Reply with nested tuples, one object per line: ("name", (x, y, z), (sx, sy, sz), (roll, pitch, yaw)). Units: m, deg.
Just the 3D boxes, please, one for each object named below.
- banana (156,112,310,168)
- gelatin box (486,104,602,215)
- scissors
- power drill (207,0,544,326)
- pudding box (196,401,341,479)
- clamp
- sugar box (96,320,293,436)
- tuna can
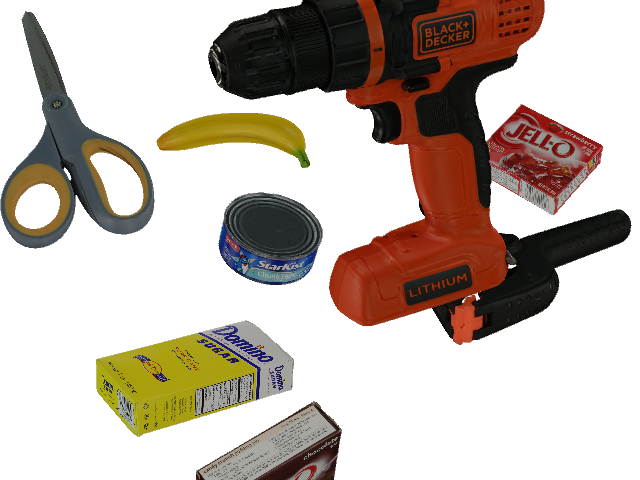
("banana", (-0.101, -0.130, 1.311), (0.198, 0.037, 0.069), (6, 40, 15))
("gelatin box", (0.194, -0.074, 0.956), (0.089, 0.073, 0.030), (34, -23, 28))
("scissors", (-0.174, -0.067, 0.652), (0.096, 0.202, 0.016), (-31, -32, -20))
("power drill", (0.037, -0.049, 0.581), (0.184, 0.188, 0.057), (-15, 31, -17))
("pudding box", (-0.040, 0.184, 0.812), (0.113, 0.090, 0.039), (-29, 56, -28))
("clamp", (0.119, 0.011, 0.768), (0.165, 0.036, 0.209), (11, 28, 26))
("sugar box", (-0.124, 0.133, 1.066), (0.175, 0.048, 0.093), (-16, 32, -31))
("tuna can", (-0.043, -0.001, 0.913), (0.086, 0.034, 0.086), (11, 38, -9))
